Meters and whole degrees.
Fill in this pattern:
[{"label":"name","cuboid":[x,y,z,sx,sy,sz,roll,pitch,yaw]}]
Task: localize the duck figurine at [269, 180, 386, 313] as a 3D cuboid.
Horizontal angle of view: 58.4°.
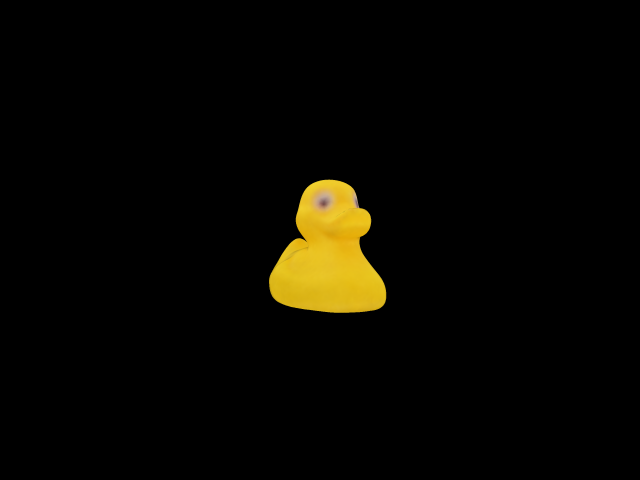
[{"label":"duck figurine","cuboid":[0.004,0.001,0.400,0.078,0.086,0.104,-1,3,-27]}]
